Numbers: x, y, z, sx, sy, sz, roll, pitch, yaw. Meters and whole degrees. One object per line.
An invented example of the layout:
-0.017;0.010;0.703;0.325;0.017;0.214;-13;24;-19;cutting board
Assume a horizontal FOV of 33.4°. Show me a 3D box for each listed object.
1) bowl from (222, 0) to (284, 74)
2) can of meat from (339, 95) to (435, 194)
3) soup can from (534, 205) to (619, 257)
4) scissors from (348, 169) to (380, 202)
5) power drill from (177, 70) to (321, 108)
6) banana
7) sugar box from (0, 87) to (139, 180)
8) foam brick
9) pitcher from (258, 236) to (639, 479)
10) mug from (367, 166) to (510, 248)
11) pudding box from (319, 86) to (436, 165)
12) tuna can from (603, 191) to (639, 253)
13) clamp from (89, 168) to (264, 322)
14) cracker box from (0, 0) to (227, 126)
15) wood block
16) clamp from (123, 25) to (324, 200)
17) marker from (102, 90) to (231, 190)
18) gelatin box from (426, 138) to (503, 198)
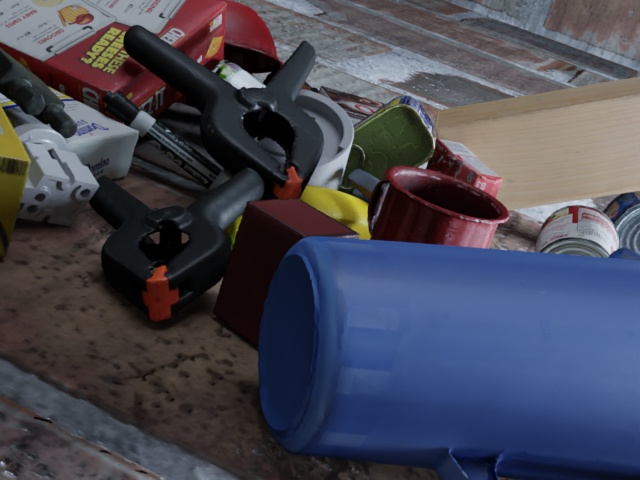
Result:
-0.116;-0.223;1.146;0.162;0.055;0.162;7;-2;0;bowl
0.052;-0.083;0.949;0.057;0.102;0.084;56;15;-9;can of meat
0.208;0.016;0.867;0.068;0.068;0.102;21;20;9;soup can
0.095;-0.002;0.842;0.202;0.016;0.096;33;-5;35;scissors
-0.090;-0.152;1.066;0.187;0.057;0.184;11;18;-17;power drill
-0.017;-0.013;0.801;0.197;0.037;0.070;-10;60;-49;banana
-0.235;-0.094;0.804;0.176;0.048;0.093;30;22;19;sugar box
-0.021;0.021;0.641;0.051;0.078;0.052;30;21;31;foam brick
0.097;0.073;0.556;0.242;0.145;0.149;7;10;-19;pitcher
0.072;-0.004;0.778;0.093;0.081;0.117;1;27;-40;mug
0.056;-0.123;1.144;0.113;0.039;0.090;10;22;-21;pudding box
0.299;-0.004;0.974;0.086;0.086;0.033;16;21;-6;tuna can
-0.086;-0.005;0.680;0.120;0.039;0.171;-12;31;-7;clamp
-0.214;-0.180;0.931;0.214;0.072;0.164;26;48;18;cracker box
0.217;-0.087;0.988;0.206;0.091;0.090;-9;16;10;wood block
-0.063;-0.101;0.814;0.164;0.036;0.210;4;40;-19;clamp
-0.118;-0.075;0.829;0.121;0.020;0.020;37;16;-13;marker
0.116;-0.038;0.921;0.030;0.073;0.089;10;22;-23;gelatin box
